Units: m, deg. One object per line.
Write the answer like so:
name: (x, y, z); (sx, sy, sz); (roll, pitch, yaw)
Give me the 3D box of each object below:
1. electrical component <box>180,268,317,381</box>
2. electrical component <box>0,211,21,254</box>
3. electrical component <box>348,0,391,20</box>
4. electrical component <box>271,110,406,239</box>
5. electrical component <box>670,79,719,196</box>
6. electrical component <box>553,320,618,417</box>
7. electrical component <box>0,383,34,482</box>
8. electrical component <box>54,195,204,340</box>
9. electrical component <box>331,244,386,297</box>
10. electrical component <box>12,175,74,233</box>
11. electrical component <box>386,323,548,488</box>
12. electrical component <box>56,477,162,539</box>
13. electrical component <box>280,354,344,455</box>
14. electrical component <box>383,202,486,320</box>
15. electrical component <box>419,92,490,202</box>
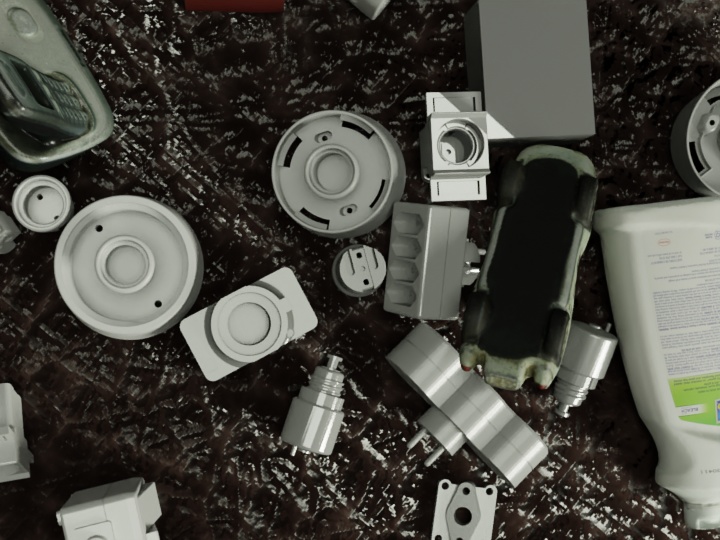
electrical component: (-0.082, 0.039, 0.787); (0.089, 0.056, 0.050); (-28, 91, -8)
electrical component: (-0.281, -0.038, 0.765); (0.048, 0.066, 0.055); (-40, 78, 11)
electrical component: (0.018, -0.247, 0.814); (0.059, 0.054, 0.095); (39, 83, -4)
electrical component: (-0.017, -0.073, 0.809); (0.099, 0.064, 0.099); (0, 92, 6)
electrical component: (0.296, -0.102, 0.838); (0.099, 0.064, 0.099); (0, 87, -7)
electrical component: (0.168, 0.075, 0.826); (0.040, 0.040, 0.078); (18, 100, -6)
electrical component: (-0.299, 0.120, 0.750); (0.121, 0.078, 0.063); (-9, 67, -8)
electrical component: (-0.168, -0.003, 0.775); (0.108, 0.060, 0.108); (0, 87, -7)
electrical component: (0.000, 0.000, 0.804); (0.040, 0.046, 0.040); (0, 87, -5)
electrical component: (-0.227, -0.046, 0.777); (0.040, 0.046, 0.040); (0, 88, -8)
electrical component: (0.068, 0.113, 0.805); (0.074, 0.052, 0.138); (-44, 93, -7)
electrical component: (-0.170, 0.184, 0.749); (0.061, 0.096, 0.061); (-13, 89, -8)
electrical component: (-0.031, 0.101, 0.799); (0.040, 0.040, 0.078); (19, 85, -6)
electrical component: (0.065, -0.006, 0.811); (0.076, 0.047, 0.083); (3, 95, -34)
electrical component: (0.069, -0.091, 0.808); (0.042, 0.064, 0.081); (-2, 88, -8)
